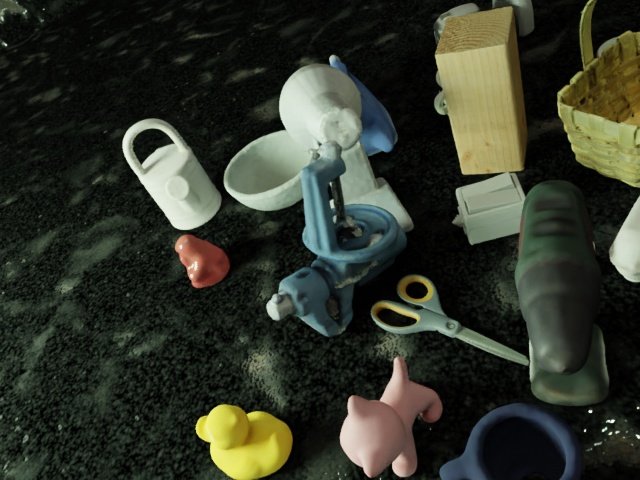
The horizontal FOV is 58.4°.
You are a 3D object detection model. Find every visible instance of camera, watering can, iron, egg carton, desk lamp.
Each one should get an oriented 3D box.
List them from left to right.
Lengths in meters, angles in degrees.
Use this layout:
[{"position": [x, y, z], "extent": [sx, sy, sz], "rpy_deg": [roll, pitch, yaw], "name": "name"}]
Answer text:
[{"position": [-0.247, -0.115, 0.958], "extent": [0.172, 0.195, 0.101], "rpy_deg": [22, 61, 40], "name": "watering can"}, {"position": [0.034, -0.126, 0.814], "extent": [0.118, 0.214, 0.202], "rpy_deg": [-27, 42, 1], "name": "desk lamp"}, {"position": [0.046, -0.241, 0.975], "extent": [0.118, 0.142, 0.258], "rpy_deg": [-20, 43, 8], "name": "iron"}, {"position": [0.279, -0.360, 1.006], "extent": [0.136, 0.101, 0.143], "rpy_deg": [-20, 43, 8], "name": "camera"}, {"position": [0.394, -0.010, 0.628], "extent": [0.107, 0.070, 0.150], "rpy_deg": [20, 60, 39], "name": "egg carton"}]

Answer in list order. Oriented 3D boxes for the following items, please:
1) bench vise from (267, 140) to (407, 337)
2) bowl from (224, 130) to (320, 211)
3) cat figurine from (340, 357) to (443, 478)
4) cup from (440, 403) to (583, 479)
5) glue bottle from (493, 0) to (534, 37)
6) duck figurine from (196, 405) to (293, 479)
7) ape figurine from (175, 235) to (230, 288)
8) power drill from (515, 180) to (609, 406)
[{"position": [0.016, 0.004, 0.691], "extent": [0.121, 0.220, 0.208], "rpy_deg": [9, 53, 33], "name": "bench vise"}, {"position": [-0.069, -0.103, 0.947], "extent": [0.167, 0.075, 0.167], "rpy_deg": [-14, 44, 14], "name": "bowl"}, {"position": [0.064, 0.179, 0.572], "extent": [0.067, 0.118, 0.128], "rpy_deg": [9, 53, 33], "name": "cat figurine"}, {"position": [0.170, 0.210, 0.506], "extent": [0.117, 0.095, 0.091], "rpy_deg": [-18, 43, 10], "name": "cup"}, {"position": [0.335, -0.449, 1.011], "extent": [0.037, 0.174, 0.078], "rpy_deg": [-37, 43, -10], "name": "glue bottle"}, {"position": [-0.088, 0.216, 0.636], "extent": [0.104, 0.086, 0.077], "rpy_deg": [-5, 47, 22], "name": "duck figurine"}, {"position": [-0.185, 0.026, 0.865], "extent": [0.076, 0.092, 0.078], "rpy_deg": [-8, 46, 20], "name": "ape figurine"}, {"position": [0.226, 0.065, 0.535], "extent": [0.075, 0.209, 0.229], "rpy_deg": [-5, 47, 22], "name": "power drill"}]
